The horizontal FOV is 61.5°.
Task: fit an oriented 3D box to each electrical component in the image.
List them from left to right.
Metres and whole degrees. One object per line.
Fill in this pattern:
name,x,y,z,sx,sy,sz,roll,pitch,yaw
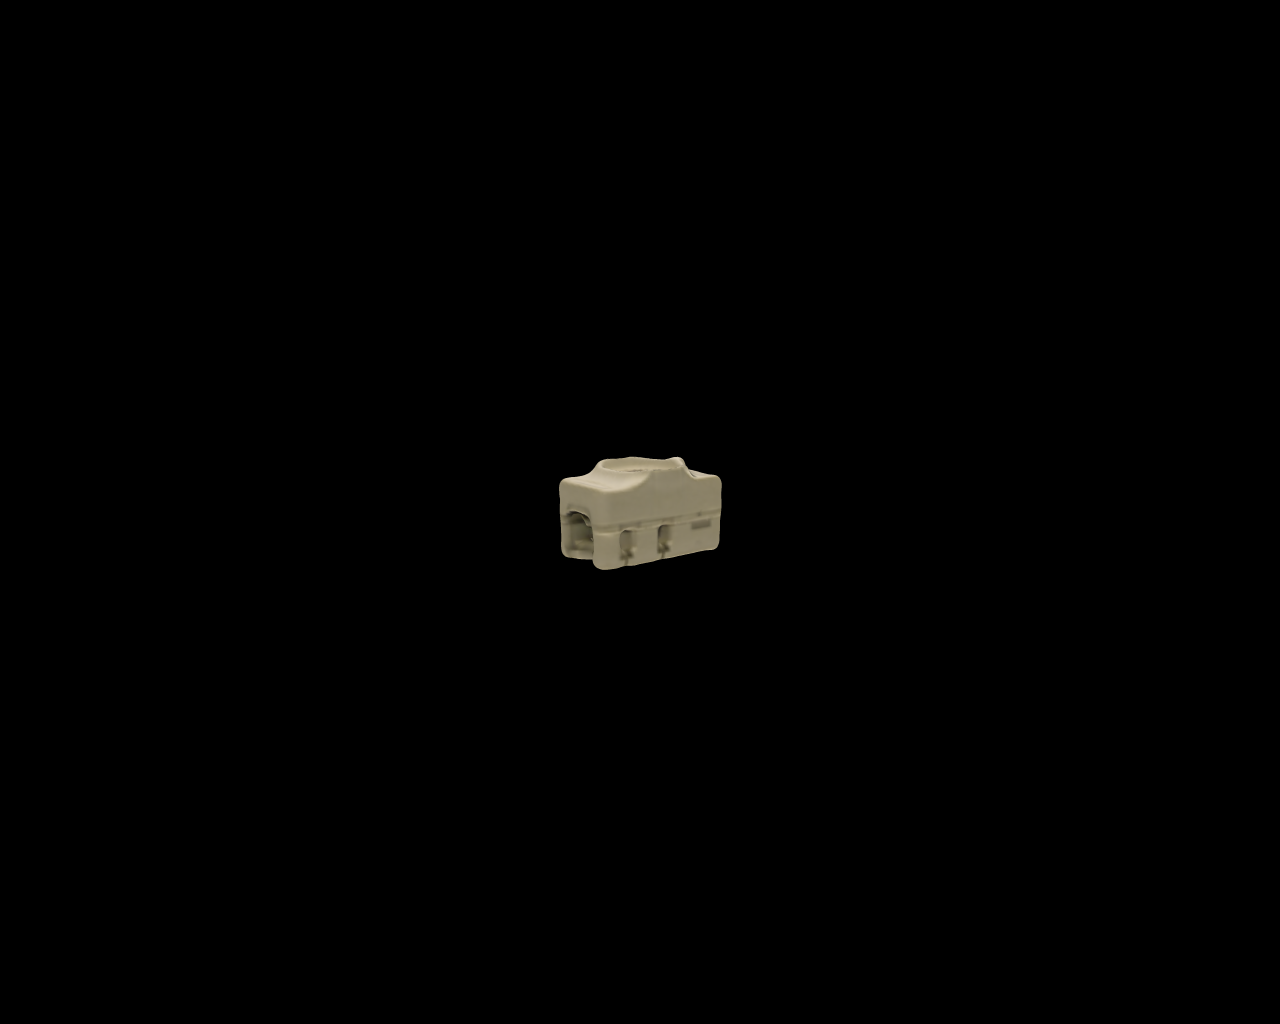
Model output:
electrical component,0.001,-0.003,0.650,0.090,0.055,0.050,-8,14,-35
